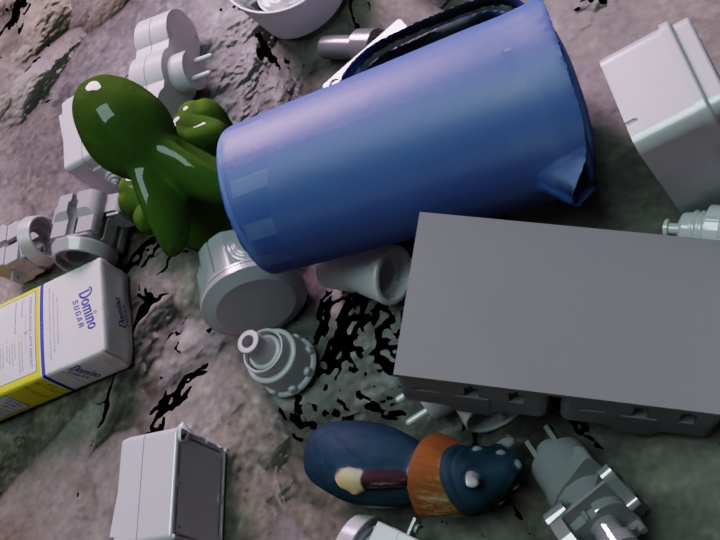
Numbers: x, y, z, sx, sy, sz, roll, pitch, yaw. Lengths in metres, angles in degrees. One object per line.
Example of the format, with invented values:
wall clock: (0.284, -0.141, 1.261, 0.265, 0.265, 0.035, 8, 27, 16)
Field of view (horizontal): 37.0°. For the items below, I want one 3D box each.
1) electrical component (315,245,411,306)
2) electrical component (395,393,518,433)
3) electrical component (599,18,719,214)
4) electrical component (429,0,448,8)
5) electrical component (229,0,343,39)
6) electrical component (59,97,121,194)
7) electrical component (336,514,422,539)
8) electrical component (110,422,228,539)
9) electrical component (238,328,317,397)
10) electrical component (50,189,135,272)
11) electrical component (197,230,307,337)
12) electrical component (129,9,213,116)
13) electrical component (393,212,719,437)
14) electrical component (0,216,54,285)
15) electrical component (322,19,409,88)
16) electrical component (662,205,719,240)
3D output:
electrical component: (0.000, 0.000, 0.789, 0.065, 0.044, 0.044, 9, 72, 39)
electrical component: (0.059, 0.073, 0.713, 0.079, 0.044, 0.077, -35, 54, 12)
electrical component: (0.203, -0.092, 0.666, 0.057, 0.113, 0.078, -27, 56, 21)
electrical component: (0.064, -0.268, 0.878, 0.076, 0.047, 0.065, -46, 52, 4)
electrical component: (-0.063, -0.253, 0.937, 0.099, 0.064, 0.099, -14, 60, 25)
electrical component: (-0.230, -0.111, 0.969, 0.061, 0.062, 0.096, -24, 57, 19)
electrical component: (0.015, 0.185, 0.684, 0.055, 0.048, 0.066, 19, 77, 28)
electrical component: (-0.139, 0.158, 0.780, 0.061, 0.062, 0.096, -15, 60, 25)
electrical component: (-0.065, 0.062, 0.782, 0.048, 0.062, 0.048, -14, 61, 25)
electrical component: (-0.235, -0.030, 0.935, 0.078, 0.058, 0.057, -10, 59, 27)
electrical component: (-0.083, 0.009, 0.810, 0.080, 0.080, 0.051, -32, 49, 14)
electrical component: (-0.163, -0.175, 0.966, 0.074, 0.052, 0.138, -13, 61, 26)
electrical component: (0.122, 0.034, 0.650, 0.186, 0.060, 0.105, 6, 67, 10)
electrical component: (-0.304, -0.021, 0.979, 0.055, 0.048, 0.066, -22, 57, 29)
electrical component: (0.029, -0.134, 0.832, 0.100, 0.048, 0.099, -40, 53, 8)
electrical component: (0.227, -0.023, 0.663, 0.078, 0.040, 0.040, 6, 70, 33)
